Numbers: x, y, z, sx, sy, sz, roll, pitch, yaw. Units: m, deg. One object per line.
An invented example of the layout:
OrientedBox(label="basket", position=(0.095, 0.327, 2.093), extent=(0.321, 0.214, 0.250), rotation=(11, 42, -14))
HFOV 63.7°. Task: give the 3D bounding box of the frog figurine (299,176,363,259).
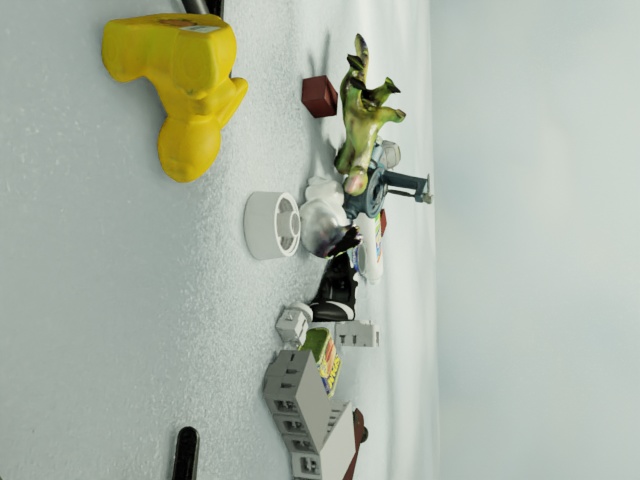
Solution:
OrientedBox(label="frog figurine", position=(0.003, -0.049, 0.974), extent=(0.162, 0.121, 0.137), rotation=(56, 19, 23))

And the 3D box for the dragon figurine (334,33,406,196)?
OrientedBox(label="dragon figurine", position=(0.069, -0.251, 1.098), extent=(0.421, 0.122, 0.237), rotation=(-92, -158, -46))
